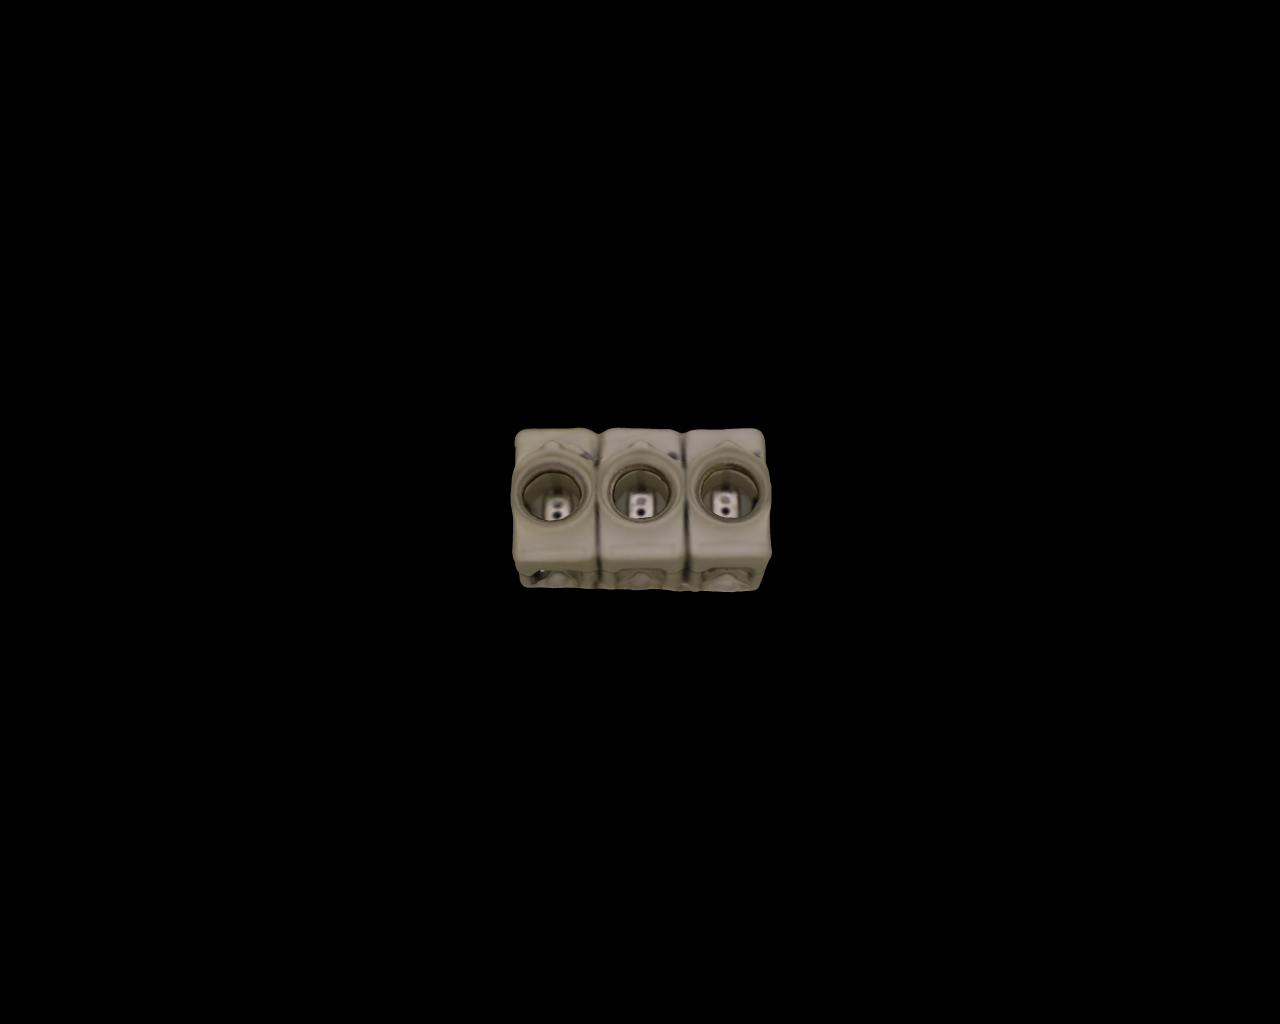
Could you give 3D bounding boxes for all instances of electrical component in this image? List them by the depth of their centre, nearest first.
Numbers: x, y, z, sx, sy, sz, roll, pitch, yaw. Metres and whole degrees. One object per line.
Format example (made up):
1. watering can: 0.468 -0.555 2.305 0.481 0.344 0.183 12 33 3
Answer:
1. electrical component: 0.001 -0.003 0.650 0.150 0.089 0.061 0 -25 0
